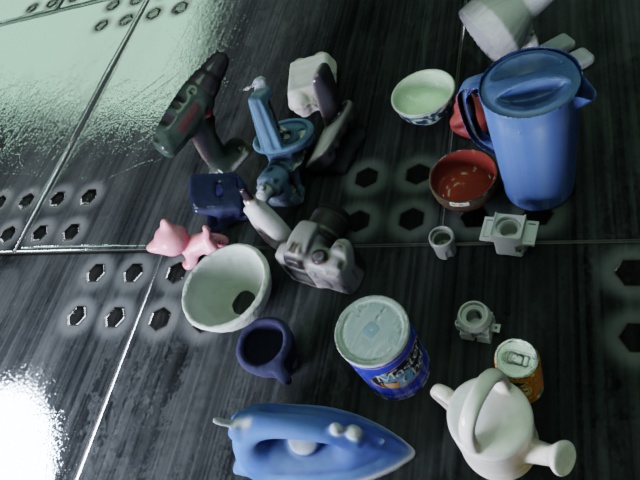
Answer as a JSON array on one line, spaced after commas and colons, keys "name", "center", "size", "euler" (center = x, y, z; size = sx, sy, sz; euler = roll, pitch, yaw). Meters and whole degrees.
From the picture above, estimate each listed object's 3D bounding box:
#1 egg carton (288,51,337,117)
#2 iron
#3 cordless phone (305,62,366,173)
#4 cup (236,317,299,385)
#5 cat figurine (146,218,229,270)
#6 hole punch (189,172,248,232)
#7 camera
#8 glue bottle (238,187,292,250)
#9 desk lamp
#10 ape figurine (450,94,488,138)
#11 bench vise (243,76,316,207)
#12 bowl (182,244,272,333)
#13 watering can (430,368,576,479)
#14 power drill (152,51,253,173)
[{"name": "egg carton", "center": [-0.015, -0.338, 1.236], "size": [0.107, 0.070, 0.150], "euler": [-11, 54, 17]}, {"name": "iron", "center": [-0.012, 0.266, 0.775], "size": [0.257, 0.142, 0.118], "euler": [-6, 56, 20]}, {"name": "cordless phone", "center": [0.006, -0.226, 1.076], "size": [0.093, 0.186, 0.148], "euler": [9, 62, 29]}, {"name": "cup", "center": [-0.063, 0.186, 0.883], "size": [0.092, 0.095, 0.117], "euler": [-38, 51, -4]}, {"name": "cat figurine", "center": [-0.254, 0.001, 1.080], "size": [0.127, 0.118, 0.067], "euler": [-12, 54, 16]}, {"name": "hole punch", "center": [-0.198, -0.087, 1.132], "size": [0.101, 0.091, 0.108], "euler": [-21, 52, 9]}, {"name": "camera", "center": [0.009, 0.003, 0.972], "size": [0.142, 0.101, 0.137], "euler": [14, 64, 31]}, {"name": "glue bottle", "center": [-0.099, -0.039, 1.002], "size": [0.077, 0.174, 0.037], "euler": [25, 71, 35]}, {"name": "desk lamp", "center": [0.358, -0.363, 0.995], "size": [0.203, 0.214, 0.117], "euler": [-29, 51, 3]}, {"name": "ape figurine", "center": [0.266, -0.231, 1.024], "size": [0.078, 0.092, 0.076], "euler": [-26, 51, 5]}, {"name": "bench vise", "center": [-0.074, -0.177, 1.056], "size": [0.121, 0.220, 0.207], "euler": [-14, 53, 15]}, {"name": "bowl", "center": [-0.150, 0.095, 0.997], "size": [0.167, 0.075, 0.167], "euler": [-12, 54, 17]}, {"name": "watering can", "center": [0.210, 0.216, 0.677], "size": [0.172, 0.195, 0.101], "euler": [1, 59, 25]}, {"name": "power drill", "center": [-0.226, -0.236, 1.171], "size": [0.075, 0.209, 0.230], "euler": [27, 72, 36]}]
